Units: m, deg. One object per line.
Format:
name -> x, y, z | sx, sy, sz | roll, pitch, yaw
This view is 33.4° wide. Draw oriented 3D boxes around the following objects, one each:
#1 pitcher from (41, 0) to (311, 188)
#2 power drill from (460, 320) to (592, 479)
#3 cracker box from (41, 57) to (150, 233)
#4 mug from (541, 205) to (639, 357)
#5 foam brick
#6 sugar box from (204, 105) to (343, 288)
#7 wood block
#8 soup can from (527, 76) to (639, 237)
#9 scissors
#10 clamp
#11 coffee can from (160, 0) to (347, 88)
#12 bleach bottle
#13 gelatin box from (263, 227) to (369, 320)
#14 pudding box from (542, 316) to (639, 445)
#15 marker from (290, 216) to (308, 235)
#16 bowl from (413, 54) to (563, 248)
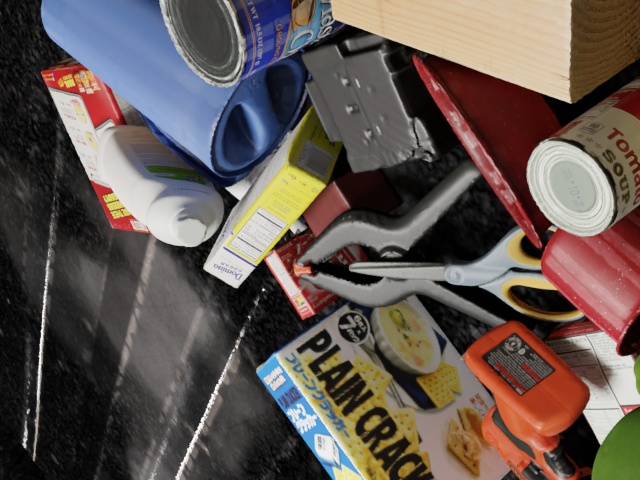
pitcher -> -0.139, -0.165, 0.984 | 0.243, 0.149, 0.144 | 35, -174, 21
power drill -> 0.187, 0.165, 0.862 | 0.185, 0.057, 0.187 | 44, 163, 42
cracker box -> -0.227, -0.117, 1.253 | 0.164, 0.072, 0.213 | 7, 125, 55
mug -> 0.211, 0.009, 0.721 | 0.082, 0.093, 0.117 | 46, 118, 29
foam brick -> 0.027, -0.031, 0.977 | 0.051, 0.052, 0.078 | 57, 149, 1
sugar box -> -0.041, -0.038, 0.985 | 0.048, 0.093, 0.176 | 30, 136, -9
wood block -> 0.105, -0.173, 0.692 | 0.206, 0.090, 0.091 | 29, 141, 39
soup can -> 0.187, -0.054, 0.669 | 0.069, 0.102, 0.068 | 37, 144, 32
scissors -> 0.119, 0.011, 0.849 | 0.202, 0.016, 0.096 | 16, 122, 19
clamp -> 0.071, 0.004, 0.901 | 0.210, 0.036, 0.164 | 2, 119, 27
coffee can -> -0.039, -0.193, 0.833 | 0.103, 0.140, 0.103 | 37, 144, 32
bleach bottle -> -0.158, -0.050, 1.058 | 0.251, 0.102, 0.068 | -129, 43, -63
gelatin box -> 0.001, 0.023, 1.029 | 0.073, 0.089, 0.030 | 58, 148, -1
pudding box -> 0.234, 0.110, 0.819 | 0.113, 0.039, 0.090 | 62, 152, -4
marker -> -0.007, 0.001, 1.091 | 0.121, 0.020, 0.020 | 48, 149, 17
bowl -> 0.130, -0.075, 0.739 | 0.162, 0.055, 0.162 | 55, -174, -10
